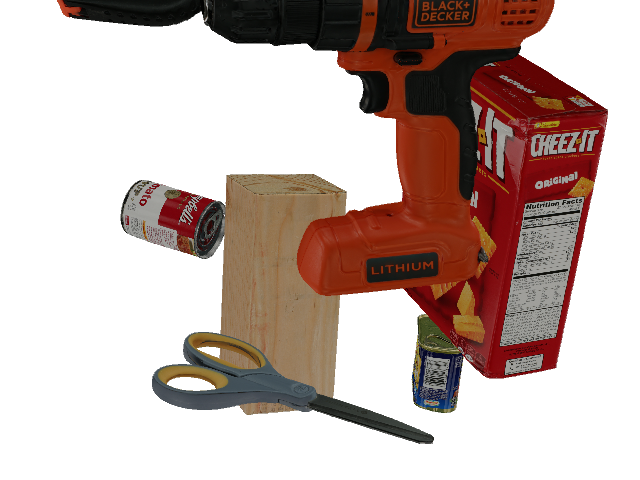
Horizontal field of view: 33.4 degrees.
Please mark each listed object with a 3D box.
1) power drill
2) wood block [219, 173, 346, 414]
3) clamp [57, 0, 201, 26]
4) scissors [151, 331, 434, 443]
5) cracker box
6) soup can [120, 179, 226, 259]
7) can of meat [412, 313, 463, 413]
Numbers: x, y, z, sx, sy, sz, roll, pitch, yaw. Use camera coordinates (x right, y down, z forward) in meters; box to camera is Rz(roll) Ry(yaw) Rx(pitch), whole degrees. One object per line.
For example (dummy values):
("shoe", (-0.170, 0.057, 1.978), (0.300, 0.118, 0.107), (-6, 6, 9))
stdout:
("power drill", (0.028, -0.063, 0.571), (0.184, 0.188, 0.057), (-4, 31, -13))
("wood block", (-0.037, 0.047, 0.998), (0.090, 0.206, 0.091), (-2, 15, -21))
("clamp", (-0.072, -0.192, 0.708), (0.210, 0.164, 0.036), (-32, -16, -9))
("scissors", (-0.032, 0.109, 0.719), (0.202, 0.016, 0.096), (23, 30, 37))
("cracker box", (0.125, -0.027, 0.813), (0.072, 0.214, 0.164), (-8, 31, -21))
("soup can", (-0.167, -0.025, 1.214), (0.102, 0.068, 0.068), (17, 6, 21))
("can of meat", (0.140, 0.146, 1.276), (0.057, 0.084, 0.102), (6, 19, 2))
